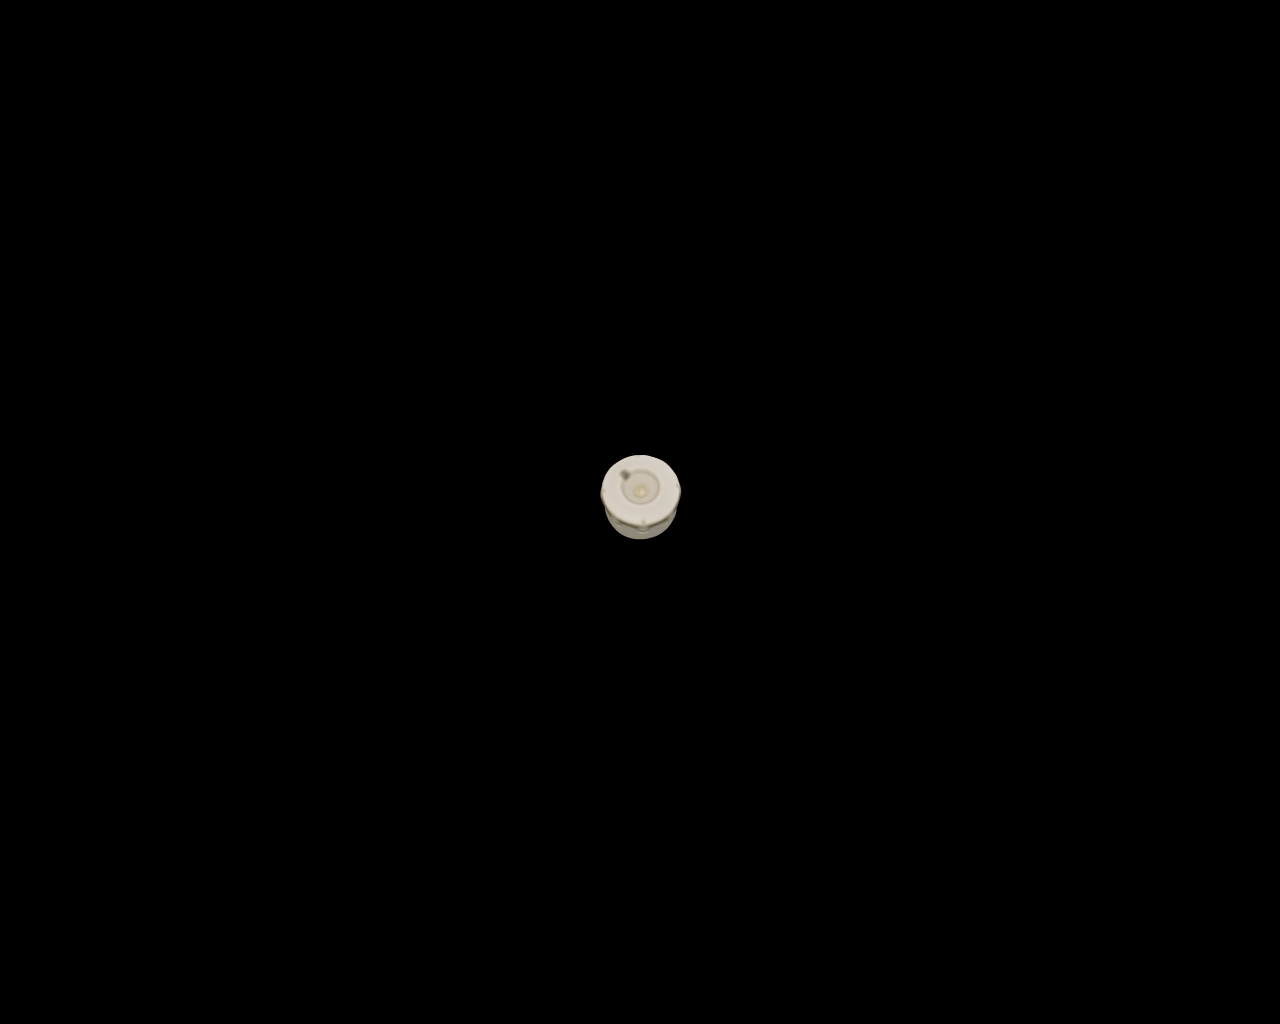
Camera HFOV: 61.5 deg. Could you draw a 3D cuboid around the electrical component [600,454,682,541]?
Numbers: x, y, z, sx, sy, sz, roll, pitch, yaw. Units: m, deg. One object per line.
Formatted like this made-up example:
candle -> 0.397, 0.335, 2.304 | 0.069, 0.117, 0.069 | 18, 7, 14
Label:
electrical component -> 0.001, -0.003, 0.650 | 0.048, 0.048, 0.062 | 0, -24, 0
